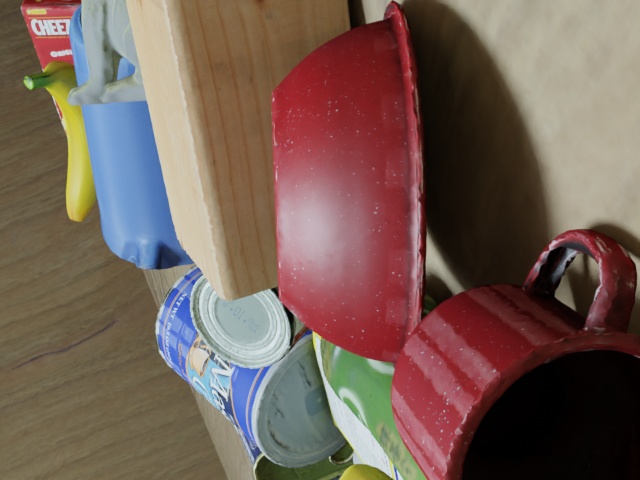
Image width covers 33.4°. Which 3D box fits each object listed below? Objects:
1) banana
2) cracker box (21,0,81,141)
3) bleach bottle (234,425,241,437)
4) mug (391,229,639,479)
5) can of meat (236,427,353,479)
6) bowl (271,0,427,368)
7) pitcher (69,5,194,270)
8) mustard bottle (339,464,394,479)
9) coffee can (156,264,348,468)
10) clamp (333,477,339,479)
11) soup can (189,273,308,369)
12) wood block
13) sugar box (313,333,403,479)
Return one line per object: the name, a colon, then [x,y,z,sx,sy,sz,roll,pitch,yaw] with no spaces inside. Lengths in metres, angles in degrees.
banana: [-0.227,-0.099,0.986,0.037,0.069,0.198,36,152,27]
cracker box: [-0.212,-0.189,1.054,0.214,0.072,0.164,83,-170,-46]
bleach bottle: [-0.028,0.211,1.035,0.251,0.068,0.102,63,-163,19]
mug: [0.076,0.052,0.369,0.081,0.093,0.117,-133,55,-71]
can of meat: [-0.014,0.139,0.821,0.084,0.102,0.057,-123,16,-50]
bowl: [0.008,-0.020,0.459,0.162,0.055,0.162,177,91,-88]
pitcher: [-0.145,-0.107,0.950,0.149,0.144,0.243,44,152,34]
mustard bottle: [0.083,0.187,0.505,0.192,0.058,0.096,31,155,31]
coffee can: [-0.040,0.083,0.766,0.140,0.102,0.103,32,143,47]
clamp: [0.030,0.207,0.884,0.210,0.036,0.164,-133,28,-53]
soup can: [-0.024,0.023,0.637,0.069,0.102,0.068,12,119,22]
wood block: [-0.039,-0.086,0.545,0.091,0.090,0.206,-135,31,-55]
sugar box: [0.054,0.120,0.638,0.176,0.048,0.093,45,153,53]
